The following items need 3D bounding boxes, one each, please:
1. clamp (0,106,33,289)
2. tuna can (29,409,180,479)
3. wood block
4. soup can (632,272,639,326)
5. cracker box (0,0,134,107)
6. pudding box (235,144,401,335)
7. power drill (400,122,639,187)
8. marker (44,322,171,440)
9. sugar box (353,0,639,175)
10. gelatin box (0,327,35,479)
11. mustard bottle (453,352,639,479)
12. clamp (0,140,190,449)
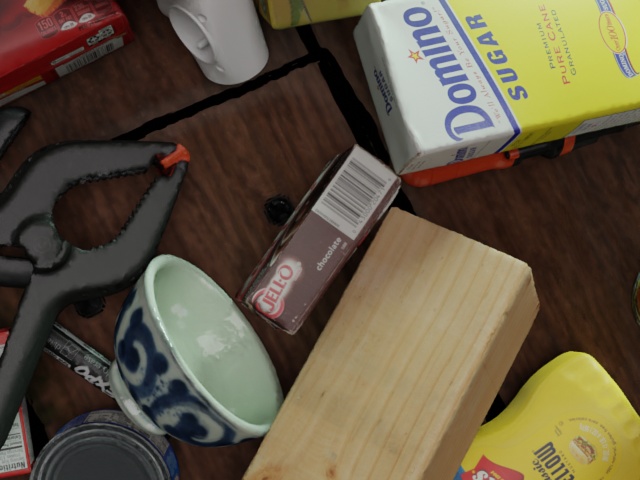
[{"bbox_3d":[-0.219,0.010,0.641,0.171,0.039,0.120,-34,89,-7],"label":"clamp"},{"bbox_3d":[-0.128,0.146,0.641,0.086,0.033,0.086,0,99,2],"label":"tuna can"},{"bbox_3d":[0.040,0.099,0.618,0.090,0.090,0.206,24,78,22],"label":"wood block"},{"bbox_3d":[0.247,0.038,0.661,0.068,0.102,0.068,0,89,-7],"label":"soup can"},{"bbox_3d":[-0.232,-0.181,0.627,0.164,0.072,0.214,-28,91,-7],"label":"cracker box"},{"bbox_3d":[-0.004,0.001,0.640,0.039,0.090,0.113,38,84,-7],"label":"pudding box"},{"bbox_3d":[0.116,-0.140,0.673,0.184,0.057,0.187,-16,90,-10],"label":"power drill"},{"bbox_3d":[-0.132,0.084,0.658,0.121,0.020,0.020,37,85,-5],"label":"marker"},{"bbox_3d":[0.116,-0.102,0.614,0.176,0.048,0.093,-14,79,-16],"label":"sugar box"},{"bbox_3d":[-0.215,0.102,0.643,0.073,0.030,0.089,-9,91,-8],"label":"gelatin box"},{"bbox_3d":[0.113,0.159,0.665,0.191,0.058,0.096,-34,90,-6],"label":"mustard bottle"},{"bbox_3d":[-0.160,0.015,0.617,0.209,0.036,0.164,-28,95,-15],"label":"clamp"}]
